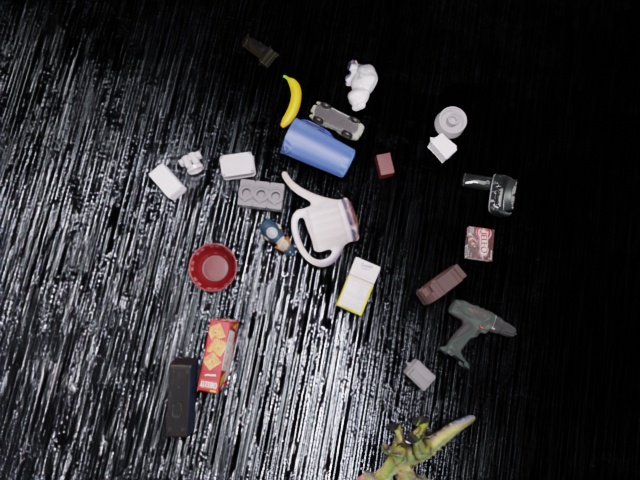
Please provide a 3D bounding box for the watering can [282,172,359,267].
[{"bbox_3d":[0.005,-0.088,1.739,0.225,0.103,0.348,-16,87,-5],"label":"watering can"}]

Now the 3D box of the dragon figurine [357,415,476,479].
[{"bbox_3d":[0.316,0.710,1.642,0.410,0.123,0.241,-11,99,-2],"label":"dragon figurine"}]

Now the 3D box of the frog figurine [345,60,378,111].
[{"bbox_3d":[0.151,-0.531,1.802,0.123,0.135,0.162,1,60,-30],"label":"frog figurine"}]
